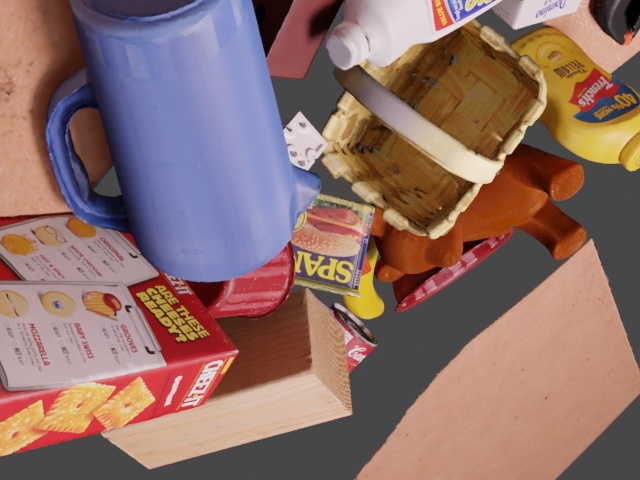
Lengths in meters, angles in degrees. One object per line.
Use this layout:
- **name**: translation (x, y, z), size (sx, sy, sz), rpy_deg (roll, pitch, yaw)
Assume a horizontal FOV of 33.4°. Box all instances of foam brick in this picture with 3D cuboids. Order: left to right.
- **foam brick**: translation (-0.027, -0.165, 0.780), size (0.051, 0.053, 0.078), rpy_deg (-8, 135, -47)

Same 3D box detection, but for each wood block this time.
- **wood block**: translation (-0.085, 0.127, 0.963), size (0.206, 0.091, 0.090), rpy_deg (-18, 142, 17)

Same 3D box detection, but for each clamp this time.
- **clamp**: translation (0.330, -0.281, 1.079), size (0.164, 0.036, 0.210), rpy_deg (-36, 153, -11)

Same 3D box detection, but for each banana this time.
- **banana**: translation (0.050, 0.039, 1.170), size (0.069, 0.037, 0.198), rpy_deg (-27, 148, -21)

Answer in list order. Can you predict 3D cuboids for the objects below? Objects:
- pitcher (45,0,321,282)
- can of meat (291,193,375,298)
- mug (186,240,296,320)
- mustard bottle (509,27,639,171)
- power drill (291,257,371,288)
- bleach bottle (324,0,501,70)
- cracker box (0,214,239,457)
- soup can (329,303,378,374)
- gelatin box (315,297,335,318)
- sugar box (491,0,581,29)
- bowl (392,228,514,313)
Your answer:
- **pitcher**: translation (-0.101, -0.088, 0.733), size (0.149, 0.145, 0.243), rpy_deg (-44, 150, -24)
- **can of meat**: translation (-0.006, 0.001, 0.962), size (0.102, 0.057, 0.084), rpy_deg (13, 86, -13)
- **mug**: translation (-0.089, 0.027, 0.877), size (0.117, 0.093, 0.081), rpy_deg (-30, 165, 29)
- **mustard bottle**: translation (0.260, -0.129, 1.038), size (0.096, 0.192, 0.058), rpy_deg (-26, 147, -27)
- **power drill**: translation (-0.040, 0.057, 1.061), size (0.187, 0.057, 0.184), rpy_deg (-38, 151, -7)
- **bleach bottle**: translation (0.096, -0.200, 0.819), size (0.250, 0.068, 0.102), rpy_deg (-41, 152, -28)
- **cracker box**: translation (-0.192, 0.061, 0.768), size (0.213, 0.164, 0.072), rpy_deg (-6, 137, -47)
- **soup can**: translation (0.006, 0.130, 1.208), size (0.102, 0.069, 0.068), rpy_deg (-46, 151, 8)
- **gelatin box**: translation (-0.016, 0.108, 1.140), size (0.030, 0.089, 0.073), rpy_deg (39, 102, -16)
- **sugar box**: translation (0.218, -0.276, 0.941), size (0.093, 0.048, 0.176), rpy_deg (-21, 149, -34)
- **bowl**: translation (0.137, 0.014, 1.199), size (0.162, 0.055, 0.162), rpy_deg (-32, 168, -8)
